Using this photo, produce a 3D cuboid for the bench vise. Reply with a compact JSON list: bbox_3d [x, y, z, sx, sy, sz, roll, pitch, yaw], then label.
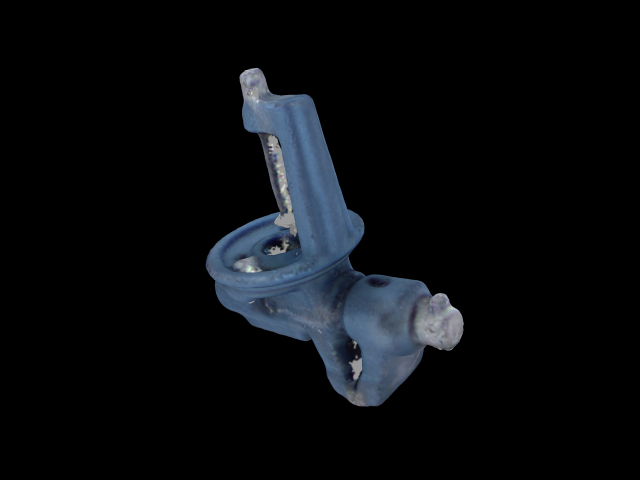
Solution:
[{"bbox_3d":[0.008,-0.005,0.409,0.207,0.220,0.122,12,36,17],"label":"bench vise"}]
